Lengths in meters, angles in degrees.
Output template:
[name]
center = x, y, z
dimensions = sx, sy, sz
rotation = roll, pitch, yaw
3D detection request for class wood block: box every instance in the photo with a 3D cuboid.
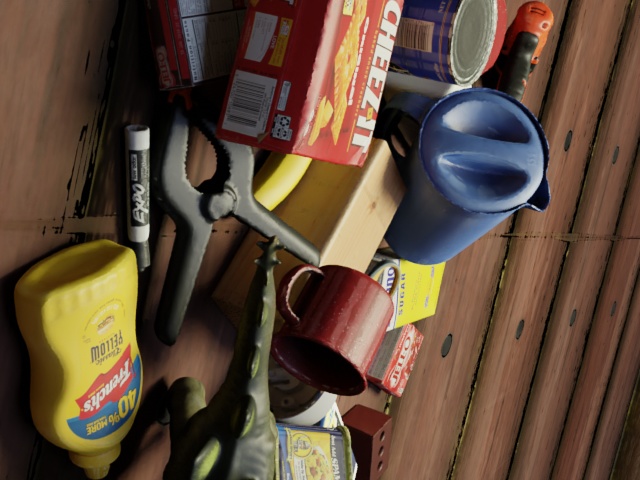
[wood block]
center = -0.006, 0.002, 1.032
dimensions = 0.206, 0.090, 0.090
rotation = -61, 149, -21

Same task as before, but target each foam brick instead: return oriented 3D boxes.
[foam brick]
center = 0.054, 0.252, 1.315
dimensions = 0.052, 0.051, 0.078
rotation = -33, 132, -51

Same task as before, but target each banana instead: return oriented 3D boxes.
[banana]
center = -0.027, -0.100, 1.000
dimensions = 0.069, 0.037, 0.198
rotation = 28, 79, -47

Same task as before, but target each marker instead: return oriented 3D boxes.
[marker]
center = -0.144, -0.031, 0.841
dimensions = 0.020, 0.020, 0.121
rotation = -30, 131, -52

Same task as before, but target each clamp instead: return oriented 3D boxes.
[clamp]
center = -0.080, -0.032, 0.889
dimensions = 0.164, 0.036, 0.210
rotation = -21, 114, -29

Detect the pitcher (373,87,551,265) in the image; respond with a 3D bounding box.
[pitcher]
center = 0.132, -0.061, 1.140
dimensions = 0.243, 0.145, 0.149
rotation = 121, -40, -70

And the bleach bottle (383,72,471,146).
[bleach bottle]
center = 0.129, -0.133, 1.214
dimensions = 0.068, 0.103, 0.250
rotation = -62, 158, -15

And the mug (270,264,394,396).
[mug]
center = 0.006, 0.068, 0.914
dimensions = 0.117, 0.093, 0.081
rotation = 46, 57, -28

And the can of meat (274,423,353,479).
[can of meat]
center = -0.018, 0.226, 1.015
dimensions = 0.083, 0.058, 0.102
rotation = 11, 62, -29

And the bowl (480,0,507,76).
[bowl]
center = 0.178, -0.250, 1.265
dimensions = 0.161, 0.055, 0.162
rotation = -37, 136, -48

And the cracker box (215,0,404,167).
[cracker box]
center = 0.001, -0.147, 0.867
dimensions = 0.213, 0.072, 0.164
rotation = -4, 109, -73

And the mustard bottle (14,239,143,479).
[mustard bottle]
center = -0.177, 0.102, 0.810
dimensions = 0.096, 0.058, 0.192
rotation = -35, 134, -49

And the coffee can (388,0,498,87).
[coffee can]
center = 0.086, -0.210, 1.027
dimensions = 0.102, 0.140, 0.103
rotation = -37, 135, -48

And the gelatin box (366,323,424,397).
[gelatin box]
center = 0.096, 0.148, 1.357
dimensions = 0.089, 0.030, 0.073
rotation = -67, 151, -12

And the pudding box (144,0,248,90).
[pudding box]
center = -0.086, -0.170, 0.832
dimensions = 0.113, 0.039, 0.090
rotation = -26, 112, -52

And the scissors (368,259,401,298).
[scissors]
center = 0.011, 0.095, 1.179
dimensions = 0.096, 0.016, 0.202
rotation = 41, 87, -27

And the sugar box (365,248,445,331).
[sugar box]
center = 0.092, 0.056, 1.285
dimensions = 0.175, 0.048, 0.093
rotation = -14, 116, -60

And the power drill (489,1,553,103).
[power drill]
center = 0.231, -0.179, 1.332
dimensions = 0.184, 0.057, 0.187
rotation = 99, 8, -62
